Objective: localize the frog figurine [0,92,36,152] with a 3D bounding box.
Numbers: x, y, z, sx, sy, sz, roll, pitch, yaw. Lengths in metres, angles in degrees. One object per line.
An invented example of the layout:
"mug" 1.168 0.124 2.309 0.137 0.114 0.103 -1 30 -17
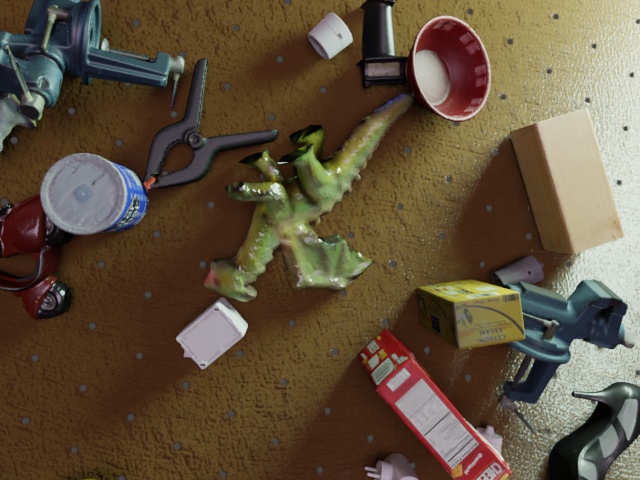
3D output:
"frog figurine" -0.498 -0.170 0.704 0.161 0.123 0.135 -37 114 -16

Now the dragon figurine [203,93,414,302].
"dragon figurine" 0.002 -0.039 0.785 0.412 0.123 0.239 -26 111 -8
